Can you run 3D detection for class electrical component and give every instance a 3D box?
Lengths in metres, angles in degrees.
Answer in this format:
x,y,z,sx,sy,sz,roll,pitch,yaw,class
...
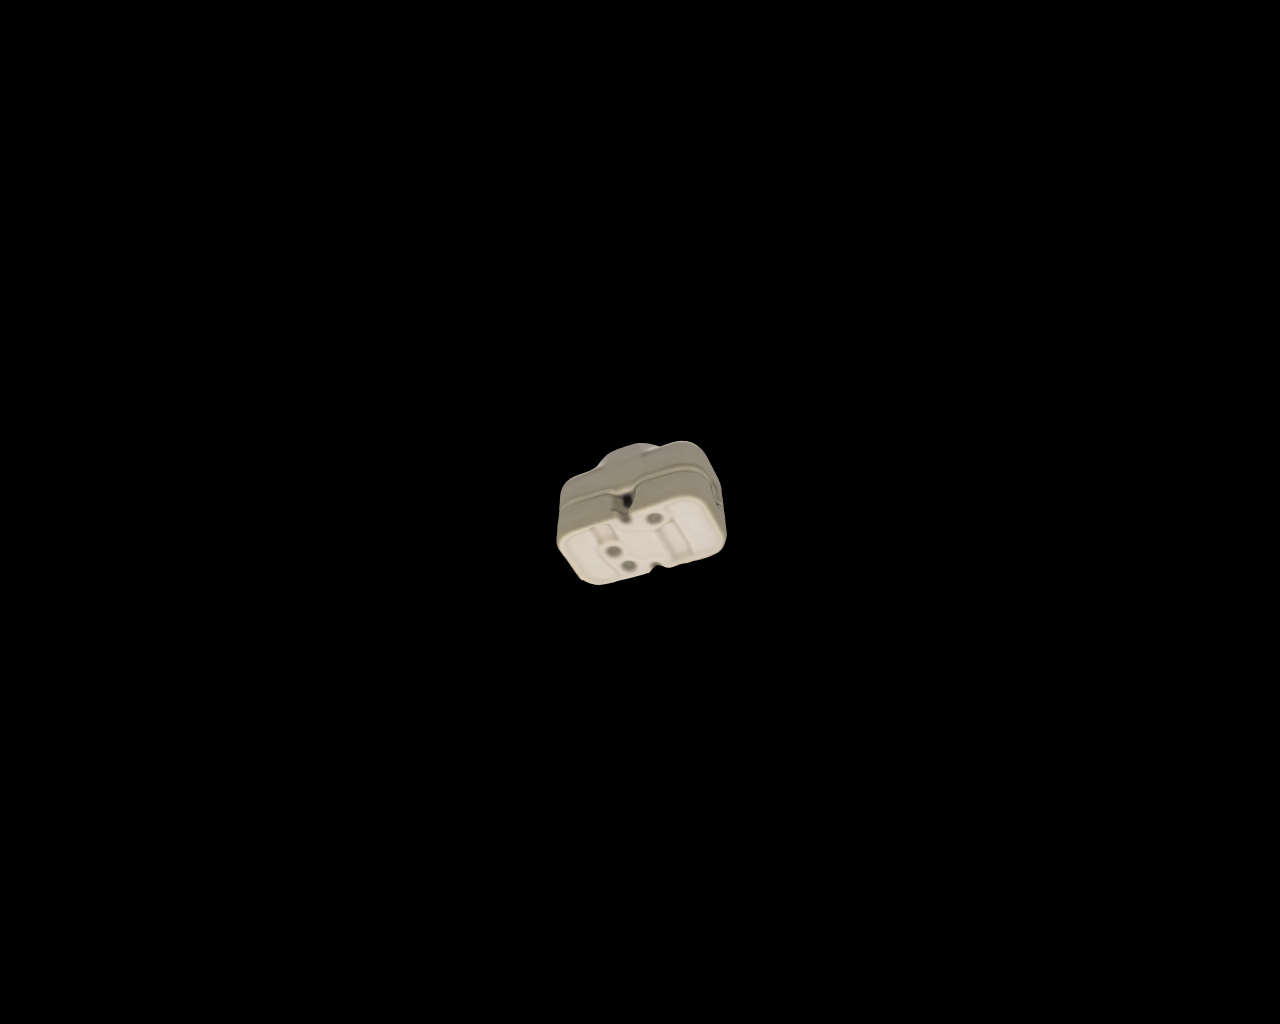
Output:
x,y,z,sx,sy,sz,roll,pitch,yaw,class
0.001,-0.003,0.650,0.095,0.059,0.053,-17,-48,16,electrical component
